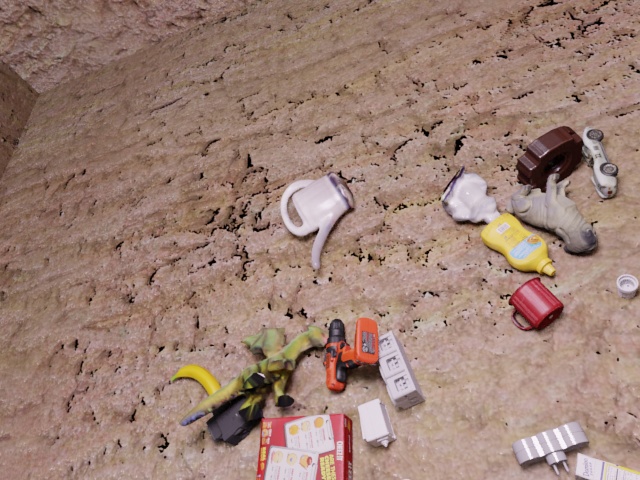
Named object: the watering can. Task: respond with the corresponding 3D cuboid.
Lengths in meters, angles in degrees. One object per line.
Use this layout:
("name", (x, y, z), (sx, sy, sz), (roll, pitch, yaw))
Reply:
("watering can", (0.005, -0.077, 1.539), (0.224, 0.102, 0.355), (-32, 48, 3))

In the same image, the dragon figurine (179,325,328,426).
("dragon figurine", (-0.161, 0.323, 1.329), (0.410, 0.120, 0.247), (-18, 24, 3))

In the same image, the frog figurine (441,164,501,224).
("frog figurine", (0.409, -0.103, 1.374), (0.160, 0.120, 0.139), (35, 66, 3))
